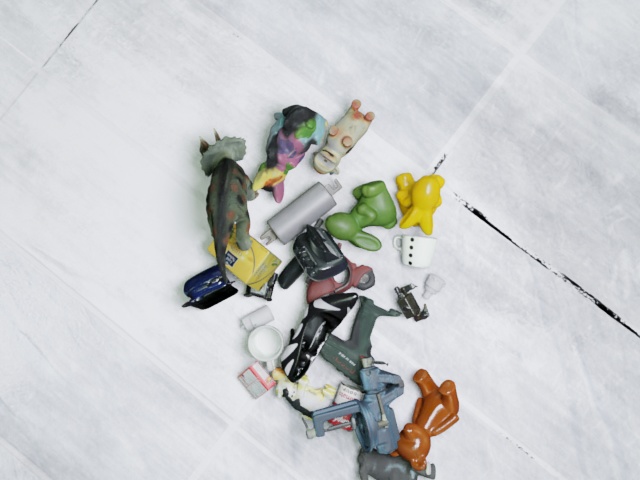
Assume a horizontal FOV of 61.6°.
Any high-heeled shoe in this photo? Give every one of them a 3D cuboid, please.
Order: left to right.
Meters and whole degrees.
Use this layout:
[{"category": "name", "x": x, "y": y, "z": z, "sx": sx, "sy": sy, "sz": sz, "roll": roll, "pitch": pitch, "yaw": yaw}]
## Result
[{"category": "high-heeled shoe", "x": -0.001, "y": 0.227, "z": 1.255, "sx": 0.086, "sy": 0.145, "sz": 0.249, "roll": 31, "pitch": 126, "yaw": -34}]

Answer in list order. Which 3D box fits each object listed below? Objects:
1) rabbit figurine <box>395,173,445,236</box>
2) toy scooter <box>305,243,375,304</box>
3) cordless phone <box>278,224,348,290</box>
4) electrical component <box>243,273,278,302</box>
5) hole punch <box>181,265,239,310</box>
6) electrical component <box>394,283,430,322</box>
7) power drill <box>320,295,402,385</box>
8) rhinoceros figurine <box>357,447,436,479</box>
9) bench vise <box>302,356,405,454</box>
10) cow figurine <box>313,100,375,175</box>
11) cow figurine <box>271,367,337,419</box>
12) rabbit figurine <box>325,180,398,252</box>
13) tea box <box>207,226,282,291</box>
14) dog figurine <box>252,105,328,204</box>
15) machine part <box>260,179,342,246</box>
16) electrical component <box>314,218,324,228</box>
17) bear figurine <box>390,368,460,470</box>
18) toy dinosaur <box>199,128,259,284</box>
[{"category": "rabbit figurine", "x": 0.238, "y": -0.098, "z": 1.293, "sx": 0.122, "sy": 0.173, "sz": 0.162, "roll": 15, "pitch": 82, "yaw": -1}, {"category": "toy scooter", "x": 0.036, "y": 0.086, "z": 1.334, "sx": 0.184, "sy": 0.075, "sz": 0.135, "roll": -26, "pitch": 77, "yaw": 2}, {"category": "cordless phone", "x": -0.032, "y": 0.069, "z": 1.301, "sx": 0.184, "sy": 0.088, "sz": 0.147, "roll": -51, "pitch": 45, "yaw": 17}, {"category": "electrical component", "x": -0.146, "y": 0.091, "z": 1.353, "sx": 0.075, "sy": 0.048, "sz": 0.119, "roll": 8, "pitch": 86, "yaw": 2}, {"category": "hole punch", "x": -0.275, "y": 0.108, "z": 1.327, "sx": 0.142, "sy": 0.115, "sz": 0.092, "roll": -24, "pitch": 77, "yaw": 0}, {"category": "electrical component", "x": 0.228, "y": 0.154, "z": 1.328, "sx": 0.045, "sy": 0.078, "sz": 0.102, "roll": -30, "pitch": 79, "yaw": 23}, {"category": "power drill", "x": 0.124, "y": 0.254, "z": 1.322, "sx": 0.232, "sy": 0.086, "sz": 0.207, "roll": 26, "pitch": 95, "yaw": 7}, {"category": "rhinoceros figurine", "x": 0.183, "y": 0.552, "z": 1.299, "sx": 0.190, "sy": 0.073, "sz": 0.112, "roll": 11, "pitch": 75, "yaw": 5}, {"category": "bench vise", "x": 0.080, "y": 0.385, "z": 1.218, "sx": 0.241, "sy": 0.129, "sz": 0.223, "roll": -11, "pitch": 96, "yaw": -14}, {"category": "cow figurine", "x": 0.049, "y": -0.243, "z": 1.347, "sx": 0.085, "sy": 0.127, "sz": 0.195, "roll": 36, "pitch": 74, "yaw": 4}, {"category": "cow figurine", "x": -0.051, "y": 0.379, "z": 1.321, "sx": 0.167, "sy": 0.068, "sz": 0.098, "roll": 22, "pitch": 93, "yaw": 4}, {"category": "rabbit figurine", "x": 0.095, "y": -0.049, "z": 1.325, "sx": 0.170, "sy": 0.121, "sz": 0.159, "roll": -29, "pitch": 106, "yaw": -12}, {"category": "tea box", "x": -0.186, "y": 0.037, "z": 1.312, "sx": 0.170, "sy": 0.068, "sz": 0.098, "roll": 34, "pitch": 86, "yaw": 35}, {"category": "dog figurine", "x": -0.084, "y": -0.204, "z": 1.315, "sx": 0.108, "sy": 0.192, "sz": 0.219, "roll": 26, "pitch": 77, "yaw": -28}, {"category": "machine part", "x": -0.045, "y": -0.067, "z": 1.348, "sx": 0.243, "sy": 0.079, "sz": 0.079, "roll": -38, "pitch": 85, "yaw": -2}, {"category": "electrical component", "x": -0.003, "y": -0.004, "z": 1.368, "sx": 0.063, "sy": 0.021, "sz": 0.094, "roll": 30, "pitch": 88, "yaw": 4}, {"category": "bear figurine", "x": 0.237, "y": 0.421, "z": 1.259, "sx": 0.196, "sy": 0.120, "sz": 0.131, "roll": -39, "pitch": 120, "yaw": -25}, {"category": "toy dinosaur", "x": -0.219, "y": -0.107, "z": 1.254, "sx": 0.131, "sy": 0.191, "sz": 0.405, "roll": -14, "pitch": 43, "yaw": 2}]
